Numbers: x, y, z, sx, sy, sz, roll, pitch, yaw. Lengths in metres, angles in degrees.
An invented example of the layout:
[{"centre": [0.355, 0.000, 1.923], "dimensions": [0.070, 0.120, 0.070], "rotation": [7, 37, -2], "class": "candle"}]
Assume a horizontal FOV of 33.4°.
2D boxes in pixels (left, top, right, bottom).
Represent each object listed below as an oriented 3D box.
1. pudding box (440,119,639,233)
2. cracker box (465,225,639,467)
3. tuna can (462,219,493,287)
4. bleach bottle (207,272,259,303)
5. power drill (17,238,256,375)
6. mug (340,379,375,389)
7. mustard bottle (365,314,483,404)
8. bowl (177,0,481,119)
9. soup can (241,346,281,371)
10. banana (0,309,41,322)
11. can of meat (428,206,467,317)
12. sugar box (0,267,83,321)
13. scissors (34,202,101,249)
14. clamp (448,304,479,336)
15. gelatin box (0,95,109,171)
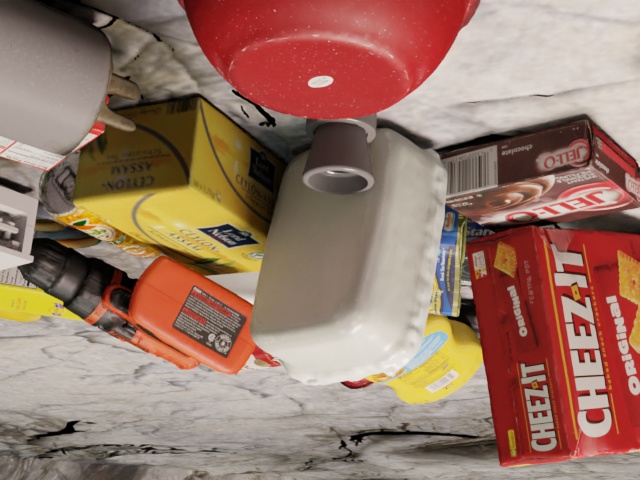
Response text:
[{"centre": [0.150, -0.040, 0.727], "dimensions": [0.114, 0.039, 0.089], "rotation": [-10, 158, 36], "class": "pudding box"}, {"centre": [0.214, 0.078, 0.805], "dimensions": [0.213, 0.164, 0.072], "rotation": [4, 164, -43], "class": "cracker box"}, {"centre": [0.134, 0.012, 0.890], "dimensions": [0.086, 0.034, 0.086], "rotation": [3, 161, 1], "class": "tuna can"}, {"centre": [-0.095, 0.052, 1.012], "dimensions": [0.102, 0.068, 0.251], "rotation": [11, 163, -7], "class": "bleach bottle"}, {"centre": [-0.140, 0.050, 0.841], "dimensions": [0.184, 0.057, 0.188], "rotation": [31, 166, -24], "class": "power drill"}, {"centre": [0.025, 0.087, 1.069], "dimensions": [0.081, 0.093, 0.117], "rotation": [26, 121, -37], "class": "mug"}, {"centre": [0.080, 0.097, 0.992], "dimensions": [0.096, 0.058, 0.191], "rotation": [-34, 147, 13], "class": "mustard bottle"}, {"centre": [0.001, -0.105, 0.542], "dimensions": [0.162, 0.055, 0.162], "rotation": [4, 162, 1], "class": "bowl"}, {"centre": [-0.053, 0.103, 1.140], "dimensions": [0.102, 0.068, 0.068], "rotation": [-13, 155, 42], "class": "soup can"}, {"centre": [-0.363, 0.058, 1.114], "dimensions": [0.070, 0.037, 0.197], "rotation": [-14, 155, 39], "class": "banana"}, {"centre": [0.069, 0.012, 0.821], "dimensions": [0.084, 0.057, 0.102], "rotation": [5, 138, 9], "class": "can of meat"}, {"centre": [-0.301, 0.041, 1.038], "dimensions": [0.176, 0.048, 0.093], "rotation": [8, 161, -15], "class": "sugar box"}, {"centre": [-0.180, -0.020, 0.884], "dimensions": [0.202, 0.016, 0.096], "rotation": [-12, 156, 38], "class": "scissors"}, {"centre": [0.171, 0.085, 1.094], "dimensions": [0.210, 0.036, 0.164], "rotation": [3, 160, 4], "class": "clamp"}, {"centre": [-0.190, -0.079, 0.693], "dimensions": [0.073, 0.030, 0.089], "rotation": [16, 157, -34], "class": "gelatin box"}]
